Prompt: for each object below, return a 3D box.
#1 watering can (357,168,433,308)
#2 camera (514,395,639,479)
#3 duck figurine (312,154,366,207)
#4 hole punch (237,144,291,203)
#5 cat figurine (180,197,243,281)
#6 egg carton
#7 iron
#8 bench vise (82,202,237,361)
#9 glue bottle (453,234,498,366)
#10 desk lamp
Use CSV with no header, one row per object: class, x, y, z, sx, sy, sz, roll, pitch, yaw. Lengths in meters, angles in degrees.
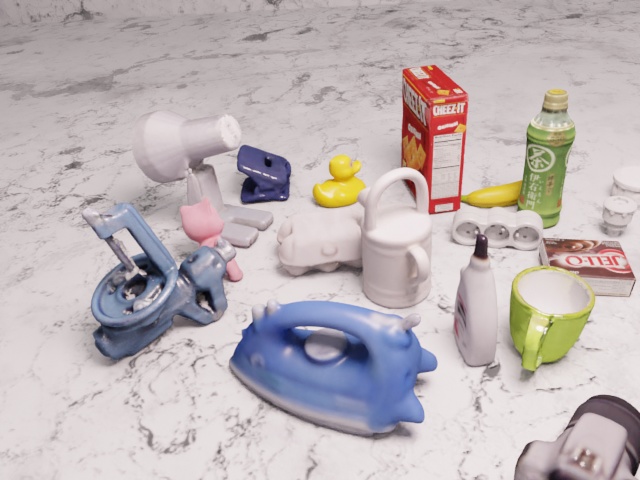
watering can,0.100,-0.013,0.795,0.101,0.194,0.172,-30,41,-32
camera,0.270,0.208,0.526,0.142,0.101,0.137,21,42,34
duck figurine,0.034,-0.114,1.051,0.105,0.086,0.077,-18,36,-18
hole punch,-0.105,-0.132,1.093,0.101,0.091,0.108,-5,34,0
cat figurine,-0.173,-0.007,0.890,0.067,0.118,0.127,-19,36,-19
egg carton,0.008,0.003,0.895,0.150,0.069,0.107,-7,34,-3
iron,0.000,0.121,0.656,0.257,0.142,0.119,7,36,18
bench vise,-0.219,0.029,0.752,0.121,0.220,0.208,18,40,31
glue bottle,0.187,0.066,0.685,0.037,0.173,0.078,-8,34,-5
desk lamp,-0.196,-0.114,0.967,0.202,0.214,0.118,9,36,20
